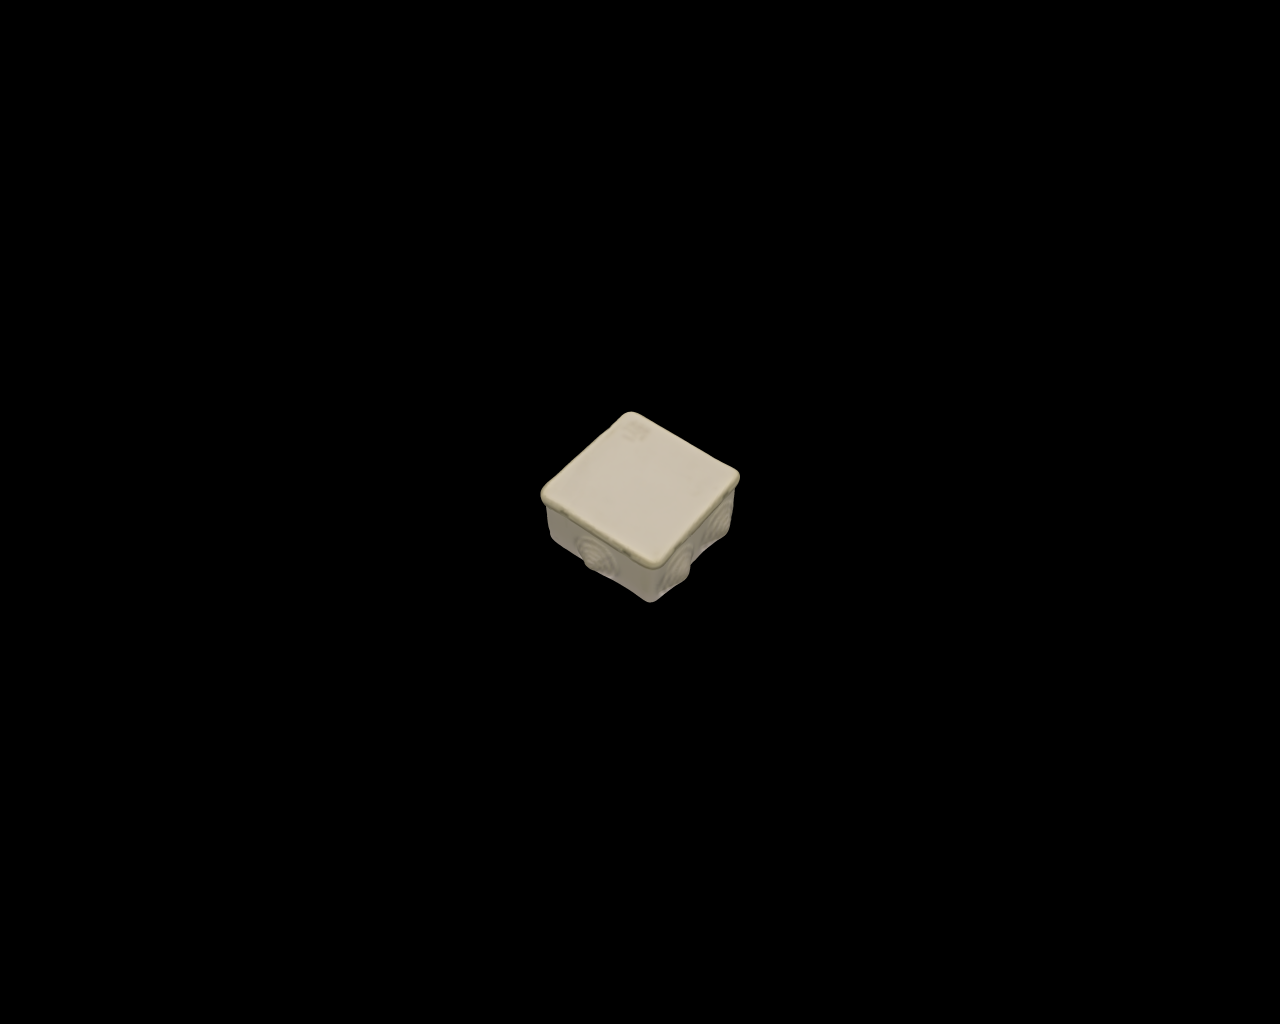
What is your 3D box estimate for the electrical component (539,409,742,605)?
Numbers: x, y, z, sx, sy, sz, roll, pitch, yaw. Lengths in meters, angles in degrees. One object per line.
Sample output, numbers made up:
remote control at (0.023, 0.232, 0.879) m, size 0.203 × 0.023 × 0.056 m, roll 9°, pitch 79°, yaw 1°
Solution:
electrical component at (0.001, -0.003, 0.650) m, size 0.100 × 0.100 × 0.048 m, roll 32°, pitch -32°, yaw 22°
